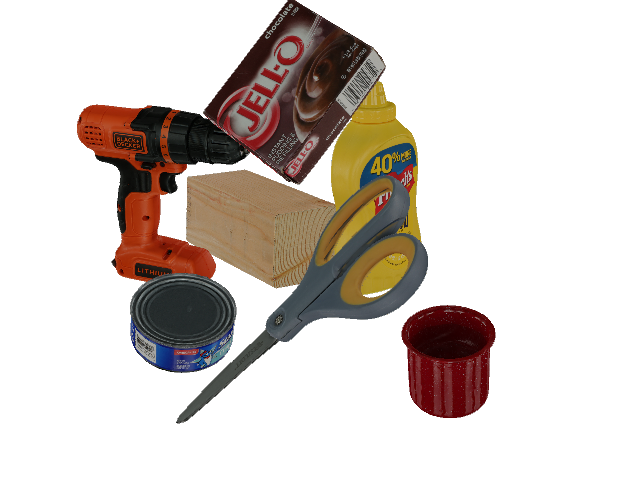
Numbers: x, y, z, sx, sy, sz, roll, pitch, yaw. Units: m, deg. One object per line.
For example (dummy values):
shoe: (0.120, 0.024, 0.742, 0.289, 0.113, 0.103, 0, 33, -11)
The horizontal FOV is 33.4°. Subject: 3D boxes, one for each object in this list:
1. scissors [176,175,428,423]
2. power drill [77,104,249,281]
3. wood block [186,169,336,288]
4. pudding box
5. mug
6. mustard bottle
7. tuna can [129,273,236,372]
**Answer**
scissors: (-0.008, 0.052, 0.617, 0.016, 0.202, 0.096, 33, 6, -37)
power drill: (-0.151, -0.045, 1.081, 0.185, 0.188, 0.057, 10, 30, 21)
wood block: (-0.075, -0.018, 1.296, 0.090, 0.090, 0.206, -9, 20, -34)
pudding box: (-0.019, -0.111, 0.792, 0.090, 0.113, 0.039, 37, -1, 30)
mug: (0.137, 0.119, 1.089, 0.093, 0.081, 0.117, 19, 40, 33)
mustard bottle: (0.052, -0.052, 0.993, 0.096, 0.192, 0.058, -20, 25, -39)
tuna can: (-0.112, 0.067, 0.871, 0.086, 0.034, 0.086, 5, 40, -5)
